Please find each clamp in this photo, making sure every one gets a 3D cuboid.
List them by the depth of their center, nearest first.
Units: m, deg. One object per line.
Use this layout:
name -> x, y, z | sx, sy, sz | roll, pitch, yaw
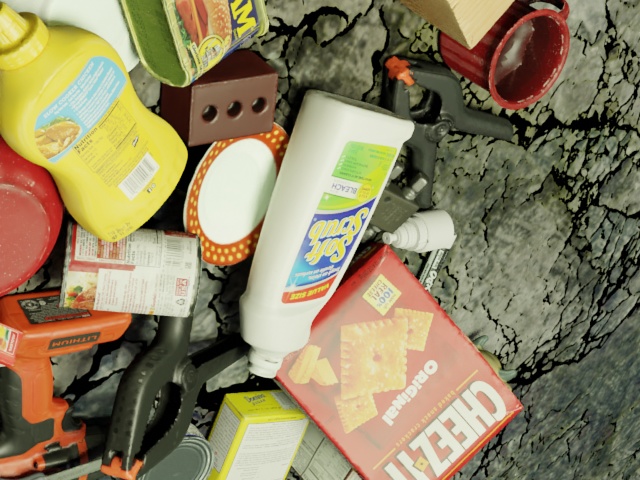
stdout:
clamp -> -0.124, 0.100, 0.888 | 0.209, 0.036, 0.164 | -59, 145, -41
clamp -> 0.114, -0.113, 0.987 | 0.120, 0.039, 0.171 | -38, 139, -7

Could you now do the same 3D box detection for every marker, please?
marker -> 0.110, 0.044, 1.113 | 0.020, 0.020, 0.121 | 5, 116, -41

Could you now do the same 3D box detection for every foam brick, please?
foam brick -> -0.078, -0.110, 0.822 | 0.078, 0.051, 0.053 | -15, 128, -32

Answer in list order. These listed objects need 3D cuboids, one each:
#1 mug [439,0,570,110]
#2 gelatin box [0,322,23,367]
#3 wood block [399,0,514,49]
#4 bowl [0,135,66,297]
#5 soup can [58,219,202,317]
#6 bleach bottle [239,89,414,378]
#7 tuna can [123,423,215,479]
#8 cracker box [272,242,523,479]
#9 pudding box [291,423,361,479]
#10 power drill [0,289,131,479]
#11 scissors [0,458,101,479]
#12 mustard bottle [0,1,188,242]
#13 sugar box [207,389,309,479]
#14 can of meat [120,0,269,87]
mug -> 0.169, -0.183, 0.952 | 0.117, 0.082, 0.093 | -42, 137, -7
gelatin box -> -0.272, 0.068, 0.769 | 0.073, 0.089, 0.030 | 36, 56, -47
wood block -> 0.147, -0.269, 0.852 | 0.206, 0.090, 0.090 | -48, 152, 0
bowl -> -0.245, -0.011, 0.755 | 0.161, 0.055, 0.162 | -21, 130, -27
soup can -> -0.147, 0.023, 0.823 | 0.102, 0.068, 0.068 | 6, 118, -14
bleach bottle -> -0.006, 0.001, 0.927 | 0.102, 0.068, 0.251 | 6, 108, -45
tuna can -> -0.145, 0.213, 1.014 | 0.086, 0.034, 0.086 | -21, 131, -27
cracker box -> 0.064, 0.133, 1.022 | 0.164, 0.072, 0.213 | -42, 98, -8
pudding box -> 0.022, 0.210, 1.109 | 0.039, 0.090, 0.113 | 22, 103, -46
power drill -> -0.209, 0.131, 0.884 | 0.184, 0.057, 0.188 | -6, 123, -36
scissors -> -0.241, 0.189, 0.854 | 0.201, 0.016, 0.096 | -28, 134, -14
mustard bottle -> -0.168, -0.088, 0.728 | 0.096, 0.058, 0.191 | -51, 141, -16
sugar box -> -0.079, 0.234, 1.077 | 0.093, 0.048, 0.176 | 4, 120, -41
can of meat -> -0.091, -0.170, 0.750 | 0.083, 0.058, 0.102 | -43, 140, -29
